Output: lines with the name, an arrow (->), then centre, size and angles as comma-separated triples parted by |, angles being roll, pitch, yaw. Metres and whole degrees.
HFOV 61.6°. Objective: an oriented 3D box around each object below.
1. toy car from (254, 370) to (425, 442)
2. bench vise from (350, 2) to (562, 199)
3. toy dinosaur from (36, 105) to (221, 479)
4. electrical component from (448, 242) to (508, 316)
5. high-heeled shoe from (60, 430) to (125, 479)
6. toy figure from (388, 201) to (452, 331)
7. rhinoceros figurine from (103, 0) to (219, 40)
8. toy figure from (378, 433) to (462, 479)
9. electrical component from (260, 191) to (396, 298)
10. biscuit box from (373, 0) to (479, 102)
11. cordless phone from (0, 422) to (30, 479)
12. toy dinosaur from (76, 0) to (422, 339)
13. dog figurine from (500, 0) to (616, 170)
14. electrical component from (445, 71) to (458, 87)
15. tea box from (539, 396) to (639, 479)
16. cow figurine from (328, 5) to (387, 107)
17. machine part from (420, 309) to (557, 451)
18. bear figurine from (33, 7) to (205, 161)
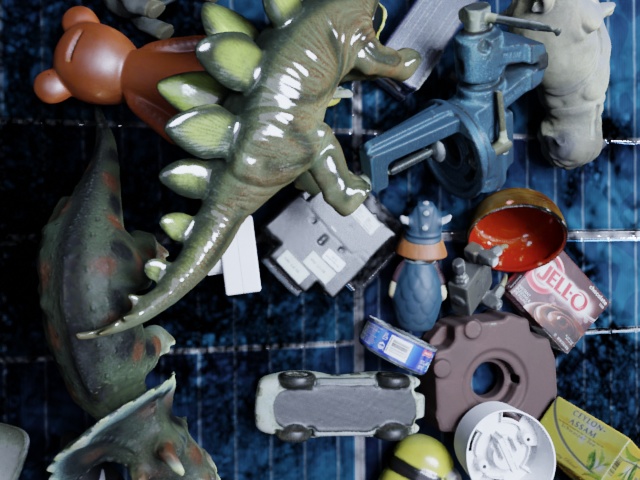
toy car -> 0.025, 0.190, 0.622 | 0.202, 0.056, 0.073 | 4, 83, -13
bench vise -> 0.133, -0.123, 0.579 | 0.241, 0.223, 0.129 | -27, 52, -12
toy dinosaur -> -0.205, 0.059, 0.506 | 0.131, 0.192, 0.404 | -14, 94, -13
electrical component -> 0.189, 0.046, 0.635 | 0.078, 0.045, 0.102 | -45, 136, -35
high-heeled shoe -> -0.166, 0.291, 0.570 | 0.145, 0.086, 0.248 | -21, 100, -12
toy figure -> 0.115, 0.029, 0.628 | 0.064, 0.058, 0.154 | -3, 103, -25
rhinoceros figurine -> -0.155, -0.309, 0.580 | 0.112, 0.073, 0.190 | 41, 84, 2
toy figure -> 0.090, 0.311, 0.622 | 0.089, 0.082, 0.180 | 42, 85, -9
electrical component -> -0.001, -0.002, 0.614 | 0.134, 0.058, 0.115 | -42, 96, -8
biscuit box -> 0.137, -0.266, 0.641 | 0.063, 0.059, 0.202 | 36, 84, -8
cordless phone -> -0.360, 0.175, 0.531 | 0.147, 0.089, 0.184 | 13, 83, -11
toy dinosaur -> -0.044, -0.106, 0.491 | 0.198, 0.105, 0.471 | 31, 76, -32
dog figurine -> 0.279, -0.181, 0.618 | 0.172, 0.121, 0.190 | -2, 89, -42
electrical component -> 0.207, -0.195, 0.674 | 0.094, 0.021, 0.063 | 32, 84, -11
tea box -> 0.338, 0.269, 0.639 | 0.068, 0.098, 0.169 | -50, 121, -7
cow figurine -> 0.016, -0.210, 0.612 | 0.098, 0.068, 0.167 | 21, 87, -36
machine part -> 0.205, 0.171, 0.657 | 0.179, 0.056, 0.179 | 0, 91, -12
bear figurine -> -0.176, -0.156, 0.563 | 0.196, 0.132, 0.120 | 12, 77, 9
